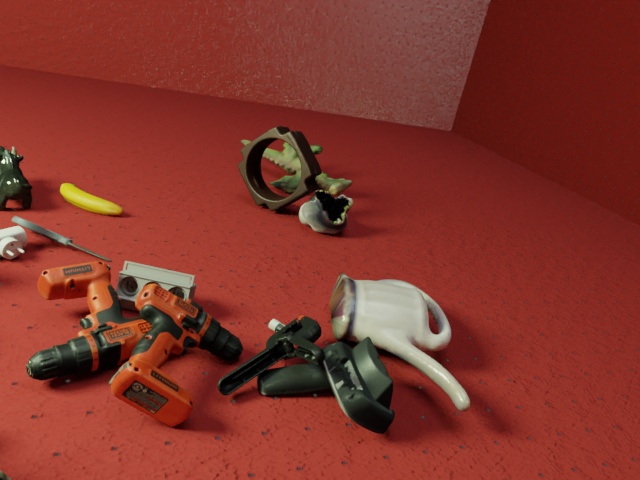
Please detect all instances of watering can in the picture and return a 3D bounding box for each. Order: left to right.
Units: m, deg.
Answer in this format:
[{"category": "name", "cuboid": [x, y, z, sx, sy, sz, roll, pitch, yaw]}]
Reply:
[{"category": "watering can", "cuboid": [0.128, 0.155, 0.902, 0.224, 0.102, 0.354, 10, 23, -5]}]

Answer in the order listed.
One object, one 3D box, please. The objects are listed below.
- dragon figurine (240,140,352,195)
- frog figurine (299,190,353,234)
[{"category": "dragon figurine", "cuboid": [-0.094, -0.230, 1.680, 0.410, 0.119, 0.248, 13, 31, 4]}, {"category": "frog figurine", "cuboid": [0.004, -0.070, 1.393, 0.138, 0.123, 0.158, -10, -6, -27]}]
